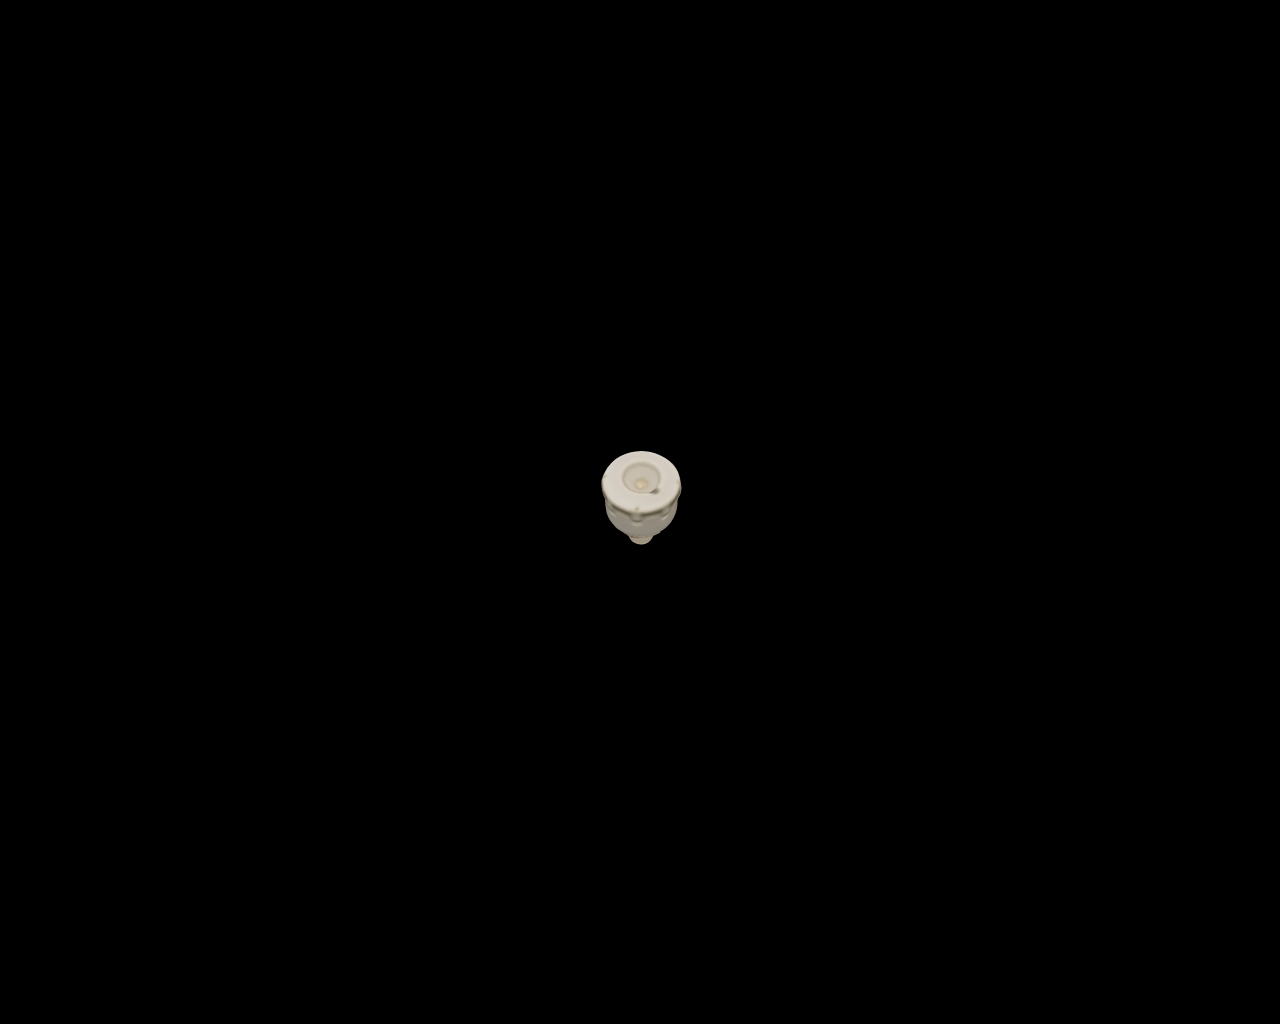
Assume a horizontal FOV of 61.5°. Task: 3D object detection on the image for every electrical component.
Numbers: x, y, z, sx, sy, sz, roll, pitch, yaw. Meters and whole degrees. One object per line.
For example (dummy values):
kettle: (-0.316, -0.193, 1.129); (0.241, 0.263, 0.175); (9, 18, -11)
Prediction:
electrical component: (0.001, -0.003, 0.650); (0.048, 0.048, 0.062); (0, -37, 0)
